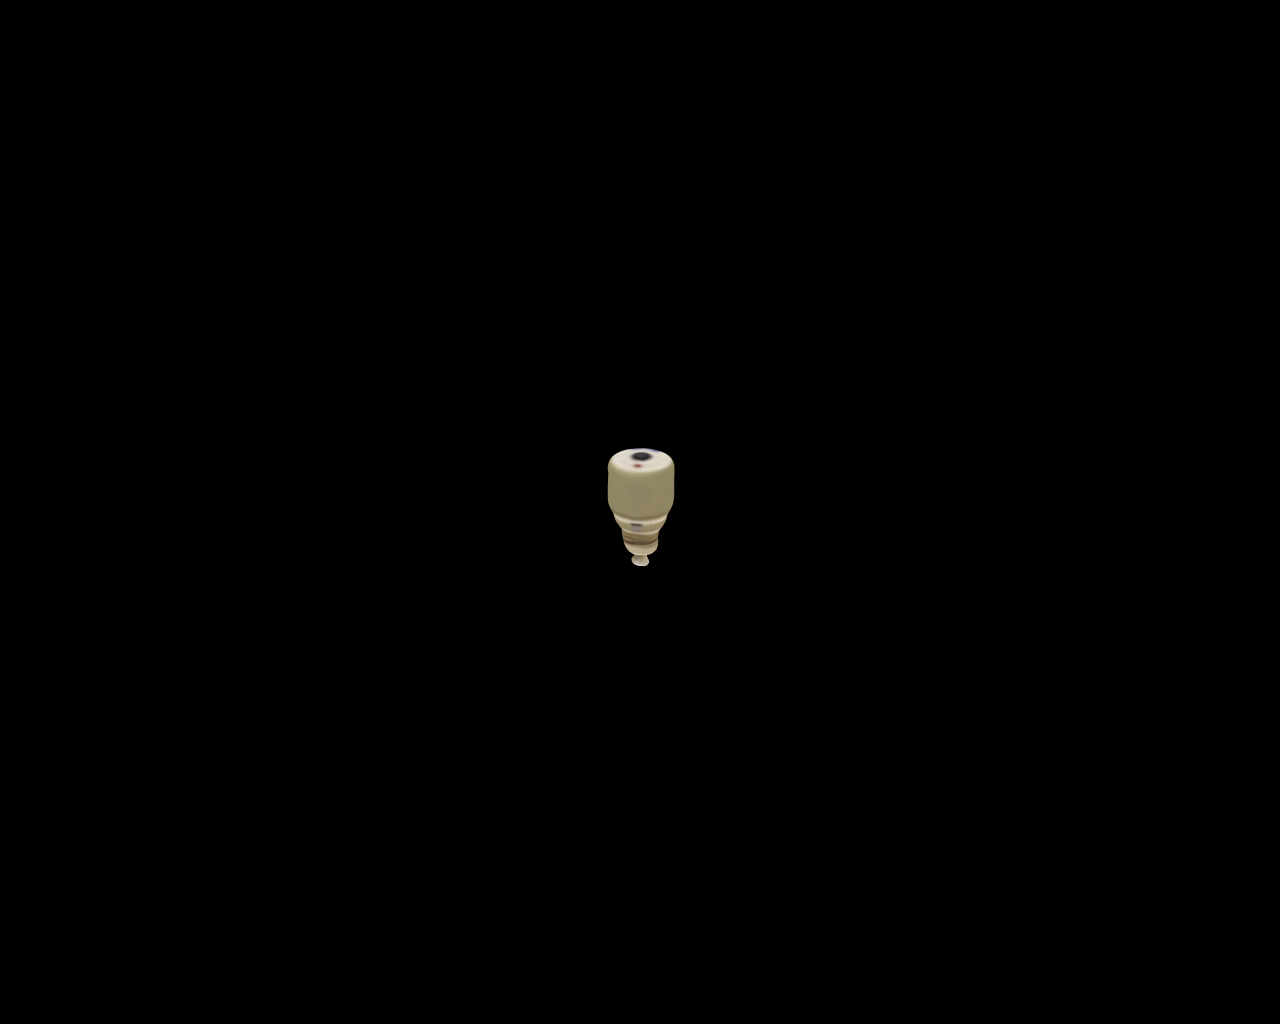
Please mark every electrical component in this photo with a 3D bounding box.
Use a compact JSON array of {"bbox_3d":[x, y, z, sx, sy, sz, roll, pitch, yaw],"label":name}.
[{"bbox_3d":[0.001,-0.003,0.650,0.040,0.078,0.040,0,27,0],"label":"electrical component"}]
